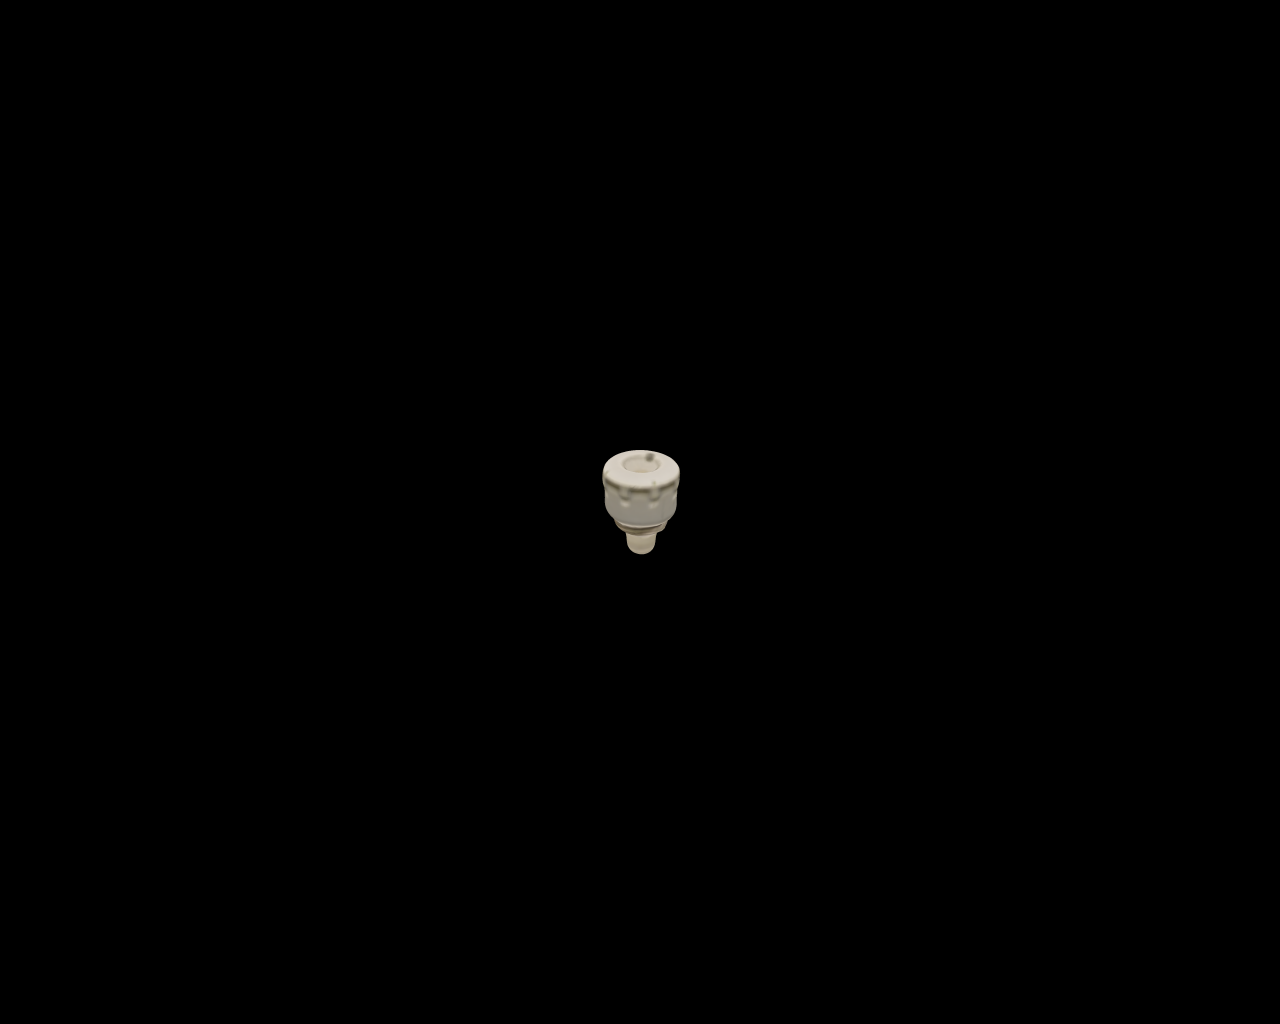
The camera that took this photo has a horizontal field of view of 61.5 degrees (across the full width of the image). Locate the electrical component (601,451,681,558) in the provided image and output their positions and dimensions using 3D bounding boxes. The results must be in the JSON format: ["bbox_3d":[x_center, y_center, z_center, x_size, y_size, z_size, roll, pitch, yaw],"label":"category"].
[{"bbox_3d":[0.001,-0.003,0.650,0.048,0.062,0.048,0,29,0],"label":"electrical component"}]
